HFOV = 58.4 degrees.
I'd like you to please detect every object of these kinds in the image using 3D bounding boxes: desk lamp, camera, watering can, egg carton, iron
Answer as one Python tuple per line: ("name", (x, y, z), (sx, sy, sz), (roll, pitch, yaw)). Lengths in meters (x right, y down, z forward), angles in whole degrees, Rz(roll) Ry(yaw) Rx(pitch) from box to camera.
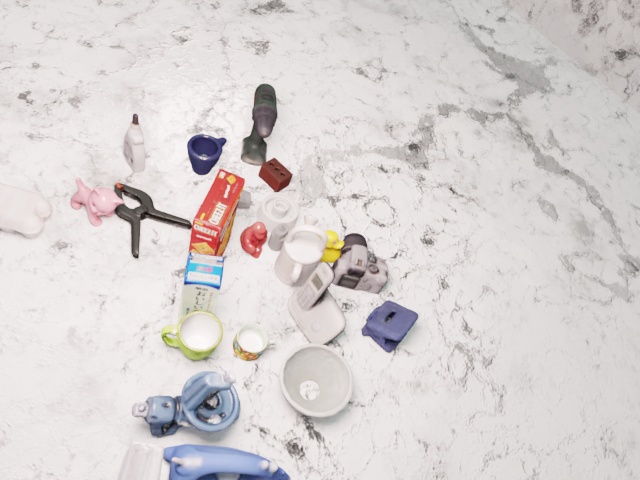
("desk lamp", (-0.314, 0.439, 0.973), (0.118, 0.213, 0.203), (13, 53, -10))
("camera", (0.105, 0.050, 1.471), (0.143, 0.100, 0.137), (14, 53, -10))
("watering can", (-0.043, 0.017, 1.381), (0.101, 0.194, 0.172), (0, 56, -20))
("egg carton", (-0.687, -0.065, 1.286), (0.150, 0.069, 0.107), (15, 53, -9))
("iron", (-0.166, 0.433, 1.077), (0.259, 0.141, 0.118), (6, 54, -16))

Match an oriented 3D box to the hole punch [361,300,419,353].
("hole punch", (0.169, 0.202, 1.393), (0.101, 0.091, 0.109), (40, 53, 10))

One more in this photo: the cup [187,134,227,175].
("cup", (-0.300, -0.224, 1.521), (0.091, 0.095, 0.118), (45, 54, 14))

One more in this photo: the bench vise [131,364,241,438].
("bench vise", (-0.239, 0.314, 1.084), (0.208, 0.219, 0.121), (-18, 64, -29))

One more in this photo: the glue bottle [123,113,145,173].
("glue bottle", (-0.462, -0.250, 1.431), (0.037, 0.173, 0.078), (-22, 66, -31))

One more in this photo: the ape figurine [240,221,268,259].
("ape figurine", (-0.159, -0.011, 1.424), (0.078, 0.092, 0.076), (-30, 70, -34))

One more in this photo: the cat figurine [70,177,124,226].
("cat figurine", (-0.522, -0.098, 1.337), (0.127, 0.117, 0.067), (37, 52, 8))

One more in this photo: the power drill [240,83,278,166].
("power drill", (-0.161, -0.304, 1.555), (0.076, 0.208, 0.229), (9, 54, -14))

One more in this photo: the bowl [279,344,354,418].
("bowl", (-0.015, 0.317, 1.256), (0.168, 0.074, 0.167), (10, 54, -13))

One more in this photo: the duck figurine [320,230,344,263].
("duck figurine", (0.014, 0.005, 1.479), (0.104, 0.086, 0.077), (23, 52, -3))

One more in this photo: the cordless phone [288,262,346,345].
("cordless phone", (0.008, 0.145, 1.315), (0.094, 0.185, 0.147), (-26, 68, -32))
